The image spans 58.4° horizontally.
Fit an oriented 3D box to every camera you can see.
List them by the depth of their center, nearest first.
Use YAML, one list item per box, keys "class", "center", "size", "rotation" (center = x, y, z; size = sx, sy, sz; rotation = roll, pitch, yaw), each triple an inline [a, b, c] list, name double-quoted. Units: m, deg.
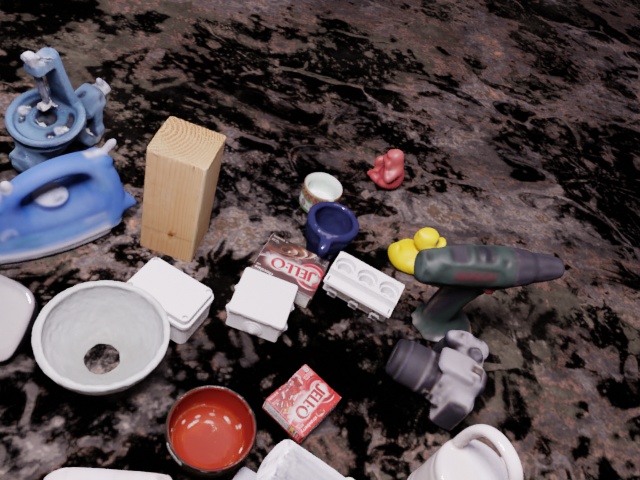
- class: "camera"
  center: [0.180, 0.191, 0.879]
  size: [0.136, 0.101, 0.143]
  rotation: [27, 45, 4]

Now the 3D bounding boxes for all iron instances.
- class: "iron"
  center: [-0.406, -0.062, 0.849]
  size: [0.118, 0.141, 0.259]
  rotation: [42, 48, 18]

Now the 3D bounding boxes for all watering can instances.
- class: "watering can"
  center: [0.179, 0.303, 0.709]
  size: [0.100, 0.194, 0.173]
  rotation: [42, 48, 19]

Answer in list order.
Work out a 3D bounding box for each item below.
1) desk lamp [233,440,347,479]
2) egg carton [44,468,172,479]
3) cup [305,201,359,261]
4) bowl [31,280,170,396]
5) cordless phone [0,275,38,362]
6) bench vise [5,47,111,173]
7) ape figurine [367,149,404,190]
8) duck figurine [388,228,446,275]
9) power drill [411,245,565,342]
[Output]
- class: "desk lamp"
  center: [-0.010, 0.306, 0.615]
  size: [0.203, 0.213, 0.118]
  rotation: [29, 45, 6]
- class: "egg carton"
  center: [-0.235, 0.308, 0.626]
  size: [0.150, 0.069, 0.107]
  rotation: [9, 46, -14]
- class: "cup"
  center: [0.009, 0.004, 0.988]
  size: [0.091, 0.095, 0.118]
  rotation: [21, 45, -2]
- class: "bowl"
  center: [-0.286, 0.139, 0.758]
  size: [0.168, 0.074, 0.167]
  rotation: [11, 46, -12]
- class: "cordless phone"
  center: [-0.427, 0.056, 0.699]
  size: [0.147, 0.185, 0.094]
  rotation: [20, 45, -3]
- class: "bench vise"
  center: [-0.436, -0.237, 0.944]
  size: [0.121, 0.219, 0.207]
  rotation: [17, 45, -7]
- class: "ape figurine"
  center: [0.146, -0.152, 1.190]
  size: [0.076, 0.092, 0.078]
  rotation: [19, 45, -4]
- class: "duck figurine"
  center: [0.183, 0.013, 1.056]
  size: [0.105, 0.086, 0.077]
  rotation: [5, 48, -18]
- class: "power drill"
  center: [0.246, 0.083, 0.930]
  size: [0.230, 0.208, 0.075]
  rotation: [9, 46, -14]
